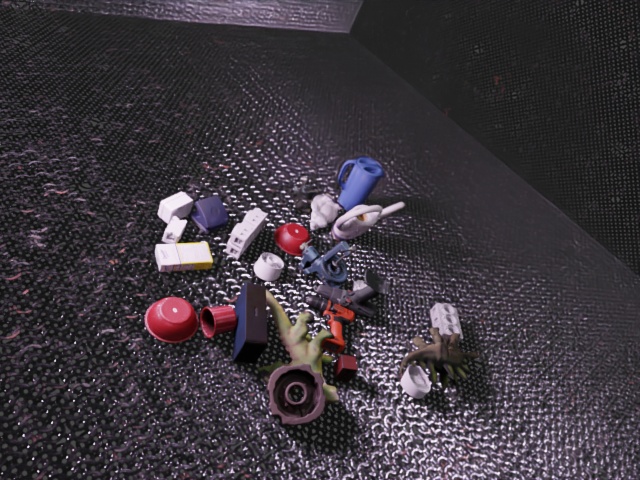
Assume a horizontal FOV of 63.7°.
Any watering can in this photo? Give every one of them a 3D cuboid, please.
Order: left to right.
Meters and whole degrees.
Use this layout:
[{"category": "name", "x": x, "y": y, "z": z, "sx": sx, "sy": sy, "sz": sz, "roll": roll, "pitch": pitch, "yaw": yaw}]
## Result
[{"category": "watering can", "x": 0.189, "y": -0.085, "z": 2.161, "sx": 0.350, "sy": 0.105, "sz": 0.220, "roll": -11, "pitch": -19, "yaw": -41}]

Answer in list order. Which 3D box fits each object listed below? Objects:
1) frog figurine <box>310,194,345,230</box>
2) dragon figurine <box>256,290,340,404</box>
[{"category": "frog figurine", "x": 0.007, "y": -0.109, "z": 2.173, "sx": 0.124, "sy": 0.160, "sz": 0.135, "roll": 30, "pitch": -9, "yaw": 38}, {"category": "dragon figurine", "x": -0.093, "y": 0.348, "z": 1.592, "sx": 0.413, "sy": 0.119, "sz": 0.247, "roll": 37, "pitch": 46, "yaw": 13}]
